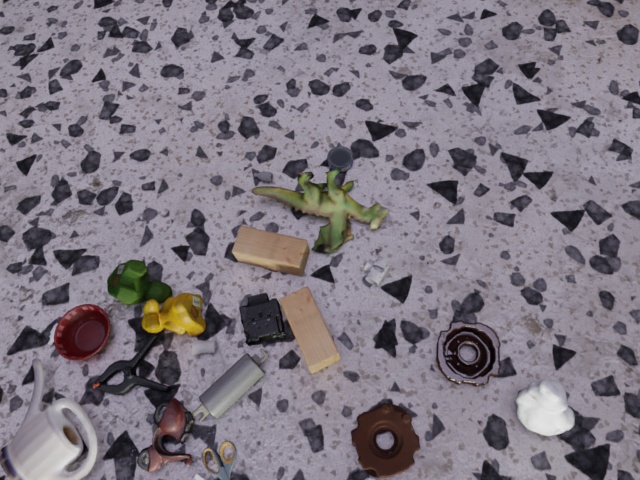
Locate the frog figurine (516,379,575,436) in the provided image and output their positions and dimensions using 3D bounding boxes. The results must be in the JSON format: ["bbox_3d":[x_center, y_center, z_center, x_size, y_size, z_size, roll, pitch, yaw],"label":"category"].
[{"bbox_3d":[0.552,0.408,1.252,0.138,0.156,0.124,34,73,19],"label":"frog figurine"}]

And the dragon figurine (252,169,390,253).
[{"bbox_3d":[0.005,-0.079,1.575,0.410,0.120,0.246,-9,71,2],"label":"dragon figurine"}]

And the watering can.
[{"bbox_3d":[-0.728,0.499,1.346,0.226,0.102,0.351,-42,68,-14],"label":"watering can"}]
